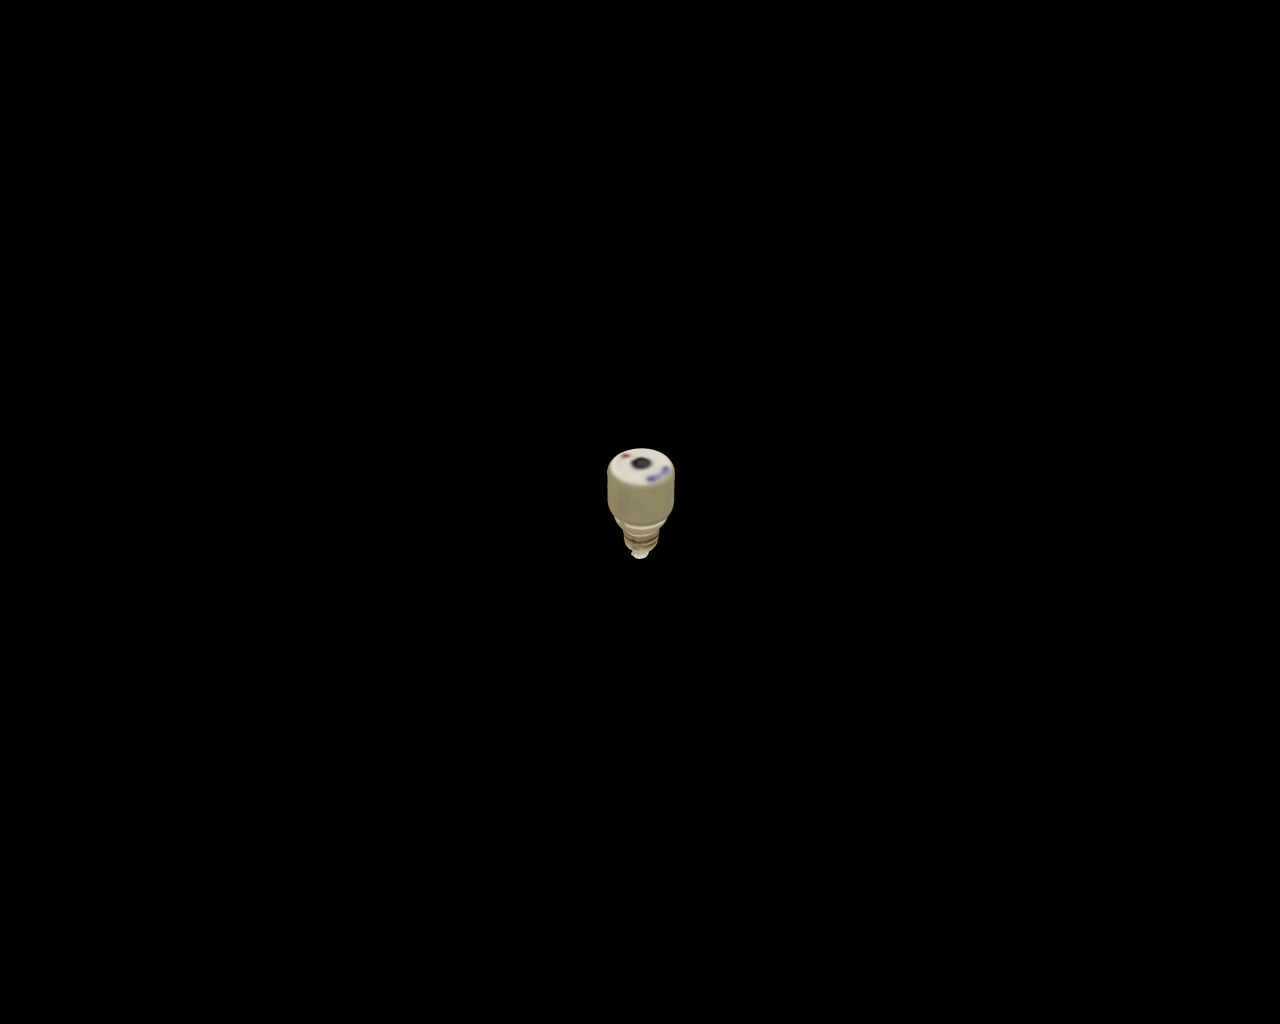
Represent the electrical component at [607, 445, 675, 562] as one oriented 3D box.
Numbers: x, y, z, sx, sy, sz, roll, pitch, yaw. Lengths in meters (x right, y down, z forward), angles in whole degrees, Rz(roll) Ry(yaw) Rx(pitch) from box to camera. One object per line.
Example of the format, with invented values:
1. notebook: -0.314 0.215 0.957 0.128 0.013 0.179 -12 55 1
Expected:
1. electrical component: 0.001 -0.003 0.650 0.040 0.078 0.040 0 39 0
